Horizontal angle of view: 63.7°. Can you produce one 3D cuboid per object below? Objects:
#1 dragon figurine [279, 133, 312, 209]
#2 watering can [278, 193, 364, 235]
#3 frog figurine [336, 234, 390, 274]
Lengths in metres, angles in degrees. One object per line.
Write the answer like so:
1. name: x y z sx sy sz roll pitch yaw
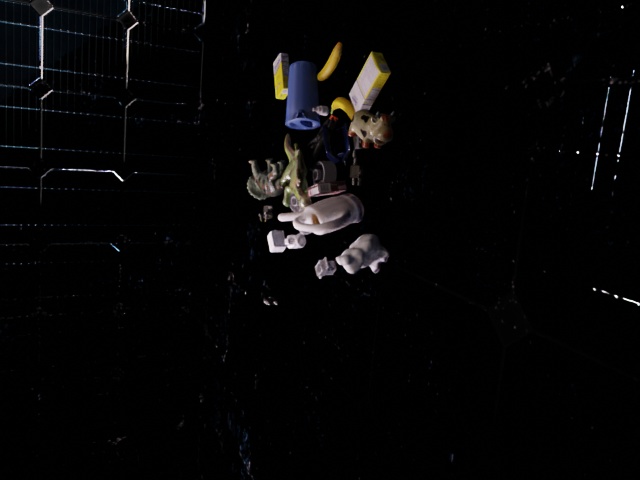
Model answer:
1. dragon figurine: -0.084 -0.275 1.935 0.239 0.122 0.416 120 141 -66
2. watering can: 0.005 -0.086 1.706 0.349 0.226 0.103 20 126 62
3. frog figurine: 0.113 0.043 1.549 0.135 0.159 0.124 146 121 -59
